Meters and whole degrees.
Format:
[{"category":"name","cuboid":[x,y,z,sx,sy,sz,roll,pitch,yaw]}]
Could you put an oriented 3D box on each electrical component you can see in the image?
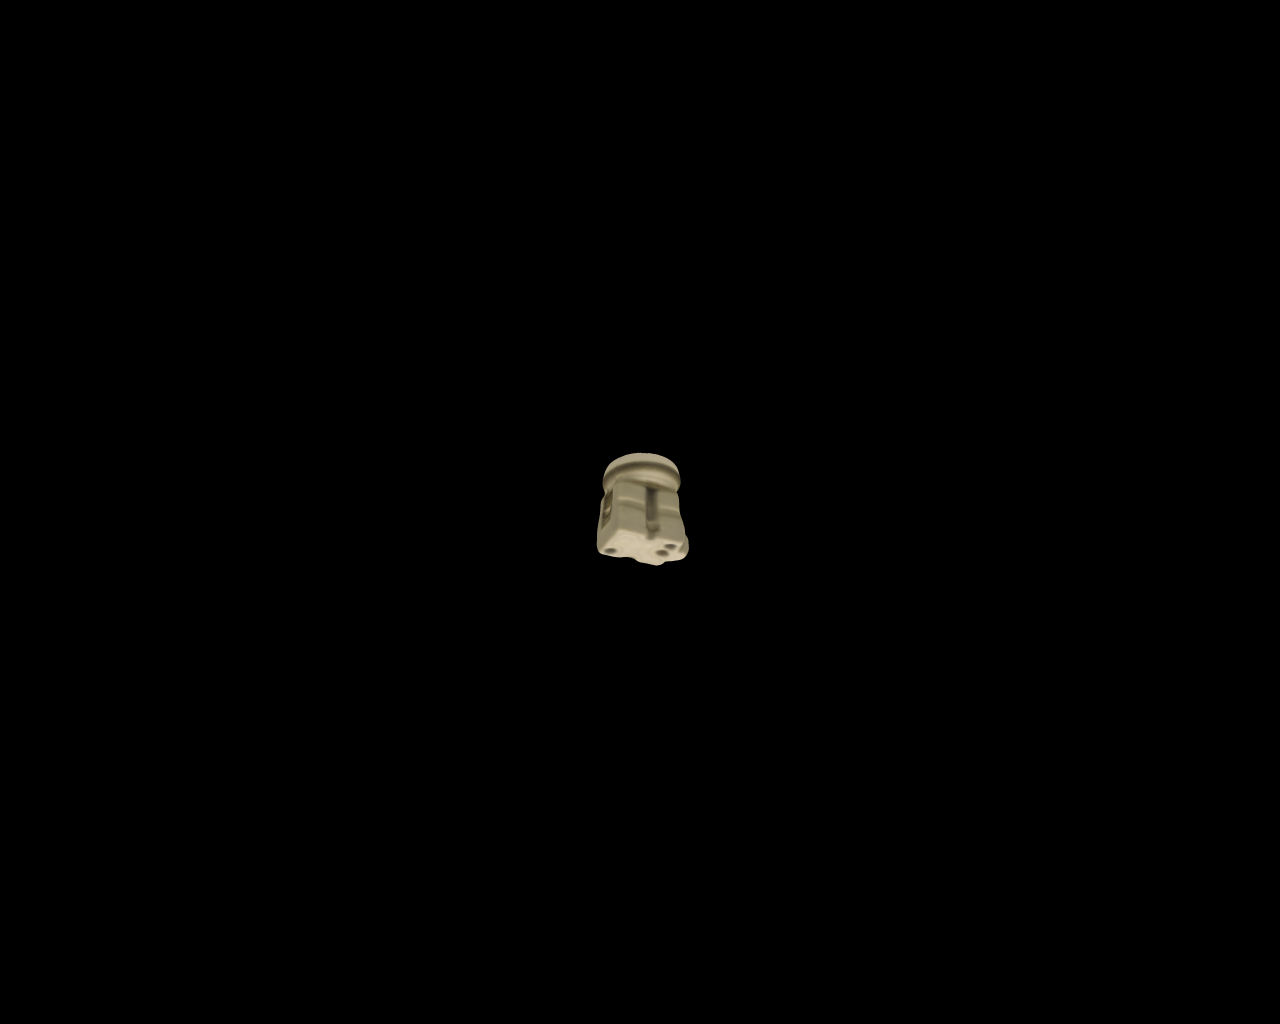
[{"category":"electrical component","cuboid":[0.001,-0.003,0.650,0.066,0.055,0.048,13,-32,-22]}]
